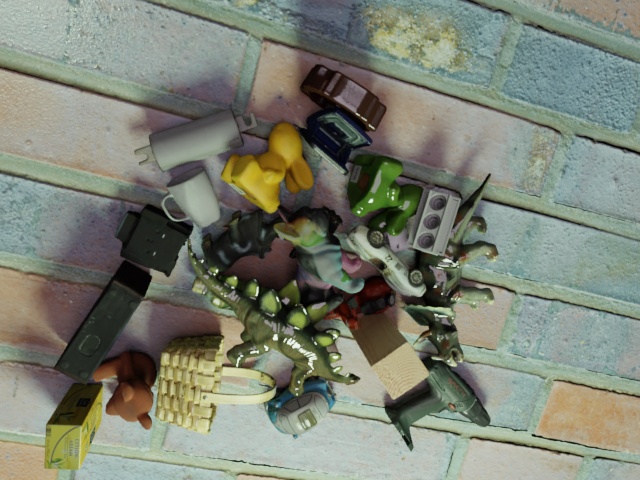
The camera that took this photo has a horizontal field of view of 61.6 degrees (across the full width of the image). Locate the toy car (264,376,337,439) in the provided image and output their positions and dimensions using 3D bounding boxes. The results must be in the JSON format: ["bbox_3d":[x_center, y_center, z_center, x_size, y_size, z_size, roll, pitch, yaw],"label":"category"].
[{"bbox_3d":[-0.038,0.380,1.197,0.162,0.103,0.109,-25,106,-1],"label":"toy car"}]

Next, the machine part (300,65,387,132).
[{"bbox_3d":[0.045,-0.272,1.036,0.179,0.179,0.056,29,95,-14],"label":"machine part"}]

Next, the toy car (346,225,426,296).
[{"bbox_3d":[0.139,0.047,1.117,0.201,0.073,0.056,45,71,-5],"label":"toy car"}]

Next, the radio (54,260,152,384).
[{"bbox_3d":[-0.429,0.163,1.068,0.073,0.131,0.229,32,96,-16],"label":"radio"}]

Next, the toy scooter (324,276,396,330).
[{"bbox_3d":[0.088,0.140,1.148,0.184,0.135,0.075,-18,104,-6],"label":"toy scooter"}]

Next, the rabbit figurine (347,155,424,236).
[{"bbox_3d":[0.152,-0.086,1.117,0.170,0.121,0.159,16,84,-31],"label":"rabbit figurine"}]

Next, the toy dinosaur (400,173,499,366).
[{"bbox_3d":[0.277,0.059,1.177,0.192,0.131,0.404,-2,96,-9],"label":"toy dinosaur"}]

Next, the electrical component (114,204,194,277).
[{"bbox_3d":[-0.339,-0.004,1.085,0.134,0.058,0.115,26,95,-14],"label":"electrical component"}]

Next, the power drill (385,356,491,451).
[{"bbox_3d":[0.272,0.404,1.265,0.207,0.086,0.232,-34,104,3],"label":"power drill"}]

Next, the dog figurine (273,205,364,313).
[{"bbox_3d":[-0.024,0.031,1.079,0.191,0.108,0.219,-38,113,27],"label":"dog figurine"}]

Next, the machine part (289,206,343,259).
[{"bbox_3d":[-0.002,-0.003,1.147,0.084,0.039,0.138,29,110,-6],"label":"machine part"}]

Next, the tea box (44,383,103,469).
[{"bbox_3d":[-0.492,0.369,1.082,0.068,0.170,0.098,5,103,-10],"label":"tea box"}]

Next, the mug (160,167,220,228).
[{"bbox_3d":[-0.253,-0.074,1.068,0.109,0.081,0.107,-38,115,-24],"label":"mug"}]

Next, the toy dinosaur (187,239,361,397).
[{"bbox_3d":[-0.091,0.169,1.066,0.471,0.105,0.198,33,115,-19],"label":"toy dinosaur"}]

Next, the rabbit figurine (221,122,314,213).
[{"bbox_3d":[-0.087,-0.150,1.070,0.162,0.122,0.173,35,76,-17],"label":"rabbit figurine"}]

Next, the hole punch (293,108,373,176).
[{"bbox_3d":[0.028,-0.203,1.063,0.142,0.116,0.092,33,101,-28],"label":"hole punch"}]

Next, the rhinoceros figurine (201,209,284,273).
[{"bbox_3d":[-0.154,0.000,1.108,0.190,0.073,0.112,-31,104,-1],"label":"rhinoceros figurine"}]

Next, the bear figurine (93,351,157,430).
[{"bbox_3d":[-0.390,0.308,1.073,0.132,0.196,0.120,-27,108,-2],"label":"bear figurine"}]

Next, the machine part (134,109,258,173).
[{"bbox_3d":[-0.240,-0.194,1.050,0.243,0.079,0.079,-19,105,-6],"label":"machine part"}]
